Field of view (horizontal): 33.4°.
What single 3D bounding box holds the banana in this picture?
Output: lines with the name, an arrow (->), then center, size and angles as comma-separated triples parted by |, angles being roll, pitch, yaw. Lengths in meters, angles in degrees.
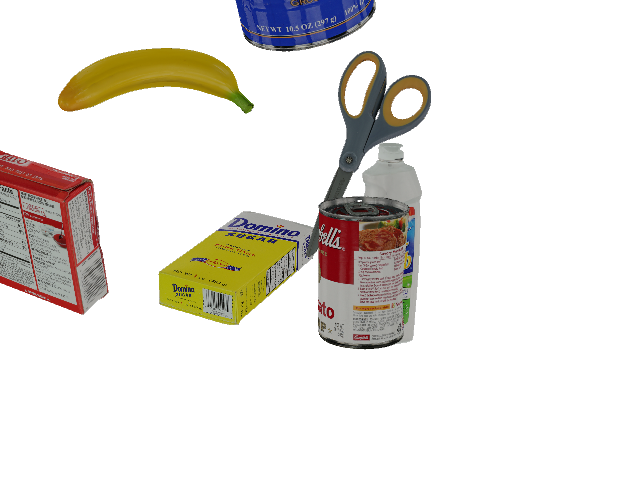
banana -> -0.160, -0.156, 1.029 | 0.197, 0.070, 0.037 | -5, -39, -28

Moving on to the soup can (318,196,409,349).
soup can -> 0.032, 0.023, 0.806 | 0.068, 0.102, 0.068 | 1, 15, 0

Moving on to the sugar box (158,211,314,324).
sugar box -> -0.085, 0.024, 1.133 | 0.093, 0.048, 0.176 | 14, 31, 21

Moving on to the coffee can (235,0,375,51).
coffee can -> -0.022, -0.222, 0.759 | 0.103, 0.140, 0.103 | -9, 37, 7

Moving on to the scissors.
scissors -> 0.047, -0.078, 0.984 | 0.096, 0.202, 0.016 | 6, -12, 9

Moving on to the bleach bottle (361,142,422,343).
bleach bottle -> 0.074, 0.004, 1.338 | 0.102, 0.251, 0.068 | -3, 16, -19

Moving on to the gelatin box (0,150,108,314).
gelatin box -> -0.173, -0.005, 0.663 | 0.073, 0.089, 0.030 | 17, 38, 24
